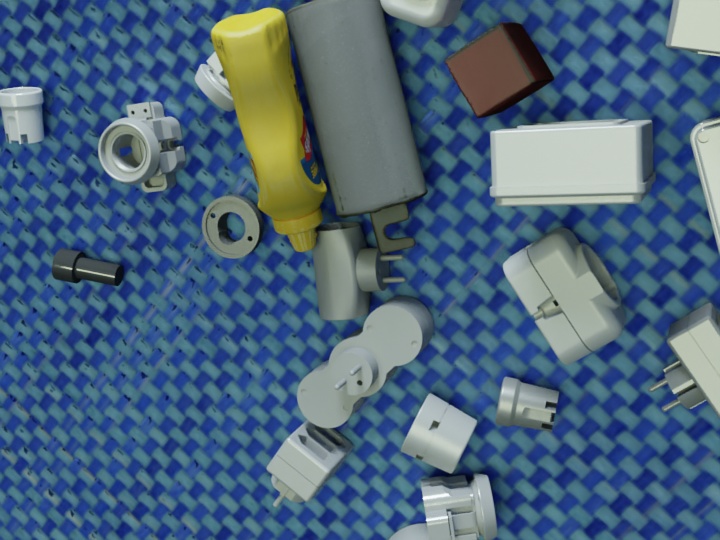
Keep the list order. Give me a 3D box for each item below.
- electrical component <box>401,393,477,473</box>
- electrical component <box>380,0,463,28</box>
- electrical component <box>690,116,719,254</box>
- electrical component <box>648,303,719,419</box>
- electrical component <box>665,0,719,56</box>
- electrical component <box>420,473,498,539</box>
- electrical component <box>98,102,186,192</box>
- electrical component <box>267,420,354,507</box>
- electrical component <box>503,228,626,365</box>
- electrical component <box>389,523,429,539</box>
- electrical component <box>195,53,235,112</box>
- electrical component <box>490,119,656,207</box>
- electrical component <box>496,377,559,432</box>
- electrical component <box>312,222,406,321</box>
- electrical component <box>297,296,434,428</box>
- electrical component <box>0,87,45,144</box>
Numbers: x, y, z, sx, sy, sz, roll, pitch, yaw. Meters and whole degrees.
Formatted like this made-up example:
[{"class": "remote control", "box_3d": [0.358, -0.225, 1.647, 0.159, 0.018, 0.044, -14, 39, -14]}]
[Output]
[{"class": "electrical component", "box_3d": [0.068, 0.139, 0.908, 0.047, 0.055, 0.055, 27, 109, 8]}, {"class": "electrical component", "box_3d": [0.055, -0.237, 0.825, 0.054, 0.059, 0.095, 23, 108, 13]}, {"class": "electrical component", "box_3d": [0.292, -0.062, 0.782, 0.078, 0.057, 0.113, -14, 97, 22]}, {"class": "electrical component", "box_3d": [0.261, 0.083, 0.830, 0.076, 0.047, 0.083, -35, 89, 23]}, {"class": "electrical component", "box_3d": [0.271, -0.175, 0.737, 0.109, 0.109, 0.056, 11, 108, 17]}, {"class": "electrical component", "box_3d": [0.084, 0.203, 0.909, 0.057, 0.078, 0.058, -9, 99, 2]}, {"class": "electrical component", "box_3d": [-0.192, -0.106, 0.942, 0.058, 0.057, 0.078, -5, 100, 20]}, {"class": "electrical component", "box_3d": [-0.053, 0.179, 0.952, 0.047, 0.066, 0.076, 37, 111, 8]}, {"class": "electrical component", "box_3d": [0.165, 0.018, 0.846, 0.059, 0.054, 0.095, -33, 90, 23]}, {"class": "electrical component", "box_3d": [0.064, 0.280, 0.948, 0.099, 0.064, 0.099, 2, 108, 6]}, {"class": "electrical component", "box_3d": [-0.105, -0.167, 0.905, 0.055, 0.048, 0.066, -44, 86, 15]}, {"class": "electrical component", "box_3d": [0.159, -0.081, 0.797, 0.109, 0.109, 0.056, 0, 99, 19]}, {"class": "electrical component", "box_3d": [0.138, 0.112, 0.885, 0.046, 0.040, 0.040, 11, 105, 11]}, {"class": "electrical component", "box_3d": [0.000, 0.000, 0.905, 0.079, 0.043, 0.077, -2, 101, 20]}, {"class": "electrical component", "box_3d": [-0.001, 0.082, 0.908, 0.052, 0.074, 0.138, 47, 112, 4]}, {"class": "electrical component", "box_3d": [-0.309, -0.142, 0.985, 0.040, 0.040, 0.046, 5, 110, 18]}]
